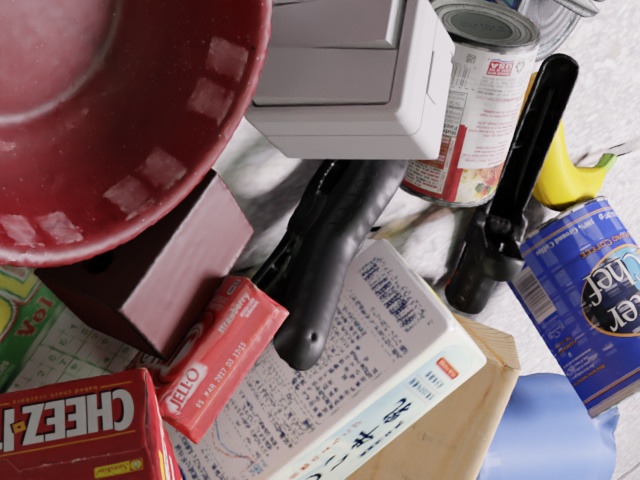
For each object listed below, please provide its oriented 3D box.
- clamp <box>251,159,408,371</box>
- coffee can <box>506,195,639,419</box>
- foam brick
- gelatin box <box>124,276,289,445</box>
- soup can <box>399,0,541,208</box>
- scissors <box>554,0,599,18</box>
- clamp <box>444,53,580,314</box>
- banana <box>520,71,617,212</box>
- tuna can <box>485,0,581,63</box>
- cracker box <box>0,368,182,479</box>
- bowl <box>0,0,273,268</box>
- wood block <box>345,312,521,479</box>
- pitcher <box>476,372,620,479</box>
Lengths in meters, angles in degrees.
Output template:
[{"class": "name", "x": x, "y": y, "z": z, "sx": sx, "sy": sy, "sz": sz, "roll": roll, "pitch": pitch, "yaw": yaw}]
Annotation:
[{"class": "clamp", "x": -0.004, "y": 0.001, "z": 0.573, "sx": 0.039, "sy": 0.120, "sz": 0.171, "roll": 41, "pitch": 61, "yaw": -22}, {"class": "coffee can", "x": 0.215, "y": 0.052, "z": 0.823, "sx": 0.102, "sy": 0.140, "sz": 0.103, "roll": -28, "pitch": 164, "yaw": -9}, {"class": "foam brick", "x": -0.076, "y": 0.005, "z": 0.478, "sx": 0.078, "sy": 0.053, "sz": 0.051, "roll": -58, "pitch": 148, "yaw": -21}, {"class": "gelatin box", "x": -0.059, "y": 0.052, "z": 0.510, "sx": 0.030, "sy": 0.089, "sz": 0.073, "roll": 40, "pitch": 78, "yaw": -17}, {"class": "soup can", "x": 0.081, "y": -0.079, "z": 0.612, "sx": 0.068, "sy": 0.069, "sz": 0.102, "roll": -23, "pitch": 137, "yaw": -41}, {"class": "scissors", "x": 0.079, "y": -0.142, "z": 0.563, "sx": 0.096, "sy": 0.016, "sz": 0.201, "roll": -48, "pitch": 137, "yaw": 4}, {"class": "clamp", "x": 0.122, "y": -0.017, "z": 0.719, "sx": 0.210, "sy": 0.036, "sz": 0.164, "roll": 99, "pitch": 13, "yaw": -69}, {"class": "banana", "x": 0.176, "y": -0.062, "z": 0.795, "sx": 0.197, "sy": 0.037, "sz": 0.069, "roll": 26, "pitch": 80, "yaw": -60}, {"class": "tuna can", "x": 0.130, "y": -0.151, "z": 0.643, "sx": 0.086, "sy": 0.034, "sz": 0.086, "roll": -34, "pitch": 144, "yaw": -30}, {"class": "cracker box", "x": -0.137, "y": 0.156, "z": 0.478, "sx": 0.164, "sy": 0.072, "sz": 0.214, "roll": -10, "pitch": 137, "yaw": -6}, {"class": "bowl", "x": -0.093, "y": -0.072, "z": 0.393, "sx": 0.161, "sy": 0.055, "sz": 0.162, "roll": -34, "pitch": 144, "yaw": -30}, {"class": "wood block", "x": 0.057, "y": 0.154, "z": 0.733, "sx": 0.090, "sy": 0.090, "sz": 0.206, "roll": -54, "pitch": 165, "yaw": -78}, {"class": "pitcher", "x": 0.136, "y": 0.183, "z": 0.900, "sx": 0.242, "sy": 0.145, "sz": 0.149, "roll": 11, "pitch": 96, "yaw": -53}]
